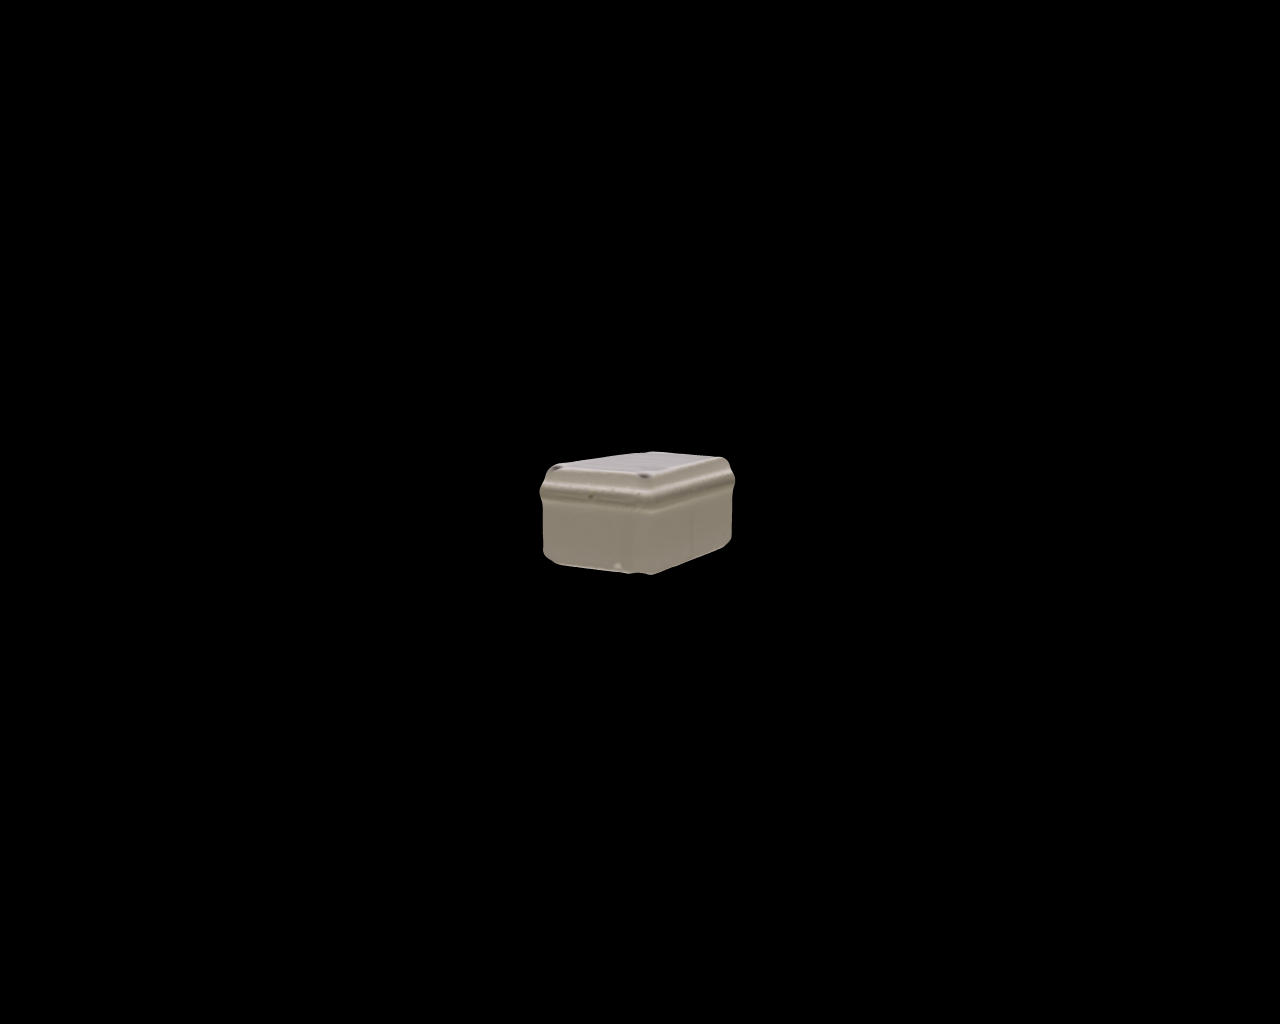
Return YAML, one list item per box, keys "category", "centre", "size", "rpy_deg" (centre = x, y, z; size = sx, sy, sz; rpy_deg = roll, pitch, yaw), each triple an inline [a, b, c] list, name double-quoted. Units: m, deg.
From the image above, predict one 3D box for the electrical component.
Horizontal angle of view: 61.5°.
- category: "electrical component"
  centre: [0.001, -0.003, 0.650]
  size: [0.078, 0.057, 0.113]
  rpy_deg: [6, 11, 31]
